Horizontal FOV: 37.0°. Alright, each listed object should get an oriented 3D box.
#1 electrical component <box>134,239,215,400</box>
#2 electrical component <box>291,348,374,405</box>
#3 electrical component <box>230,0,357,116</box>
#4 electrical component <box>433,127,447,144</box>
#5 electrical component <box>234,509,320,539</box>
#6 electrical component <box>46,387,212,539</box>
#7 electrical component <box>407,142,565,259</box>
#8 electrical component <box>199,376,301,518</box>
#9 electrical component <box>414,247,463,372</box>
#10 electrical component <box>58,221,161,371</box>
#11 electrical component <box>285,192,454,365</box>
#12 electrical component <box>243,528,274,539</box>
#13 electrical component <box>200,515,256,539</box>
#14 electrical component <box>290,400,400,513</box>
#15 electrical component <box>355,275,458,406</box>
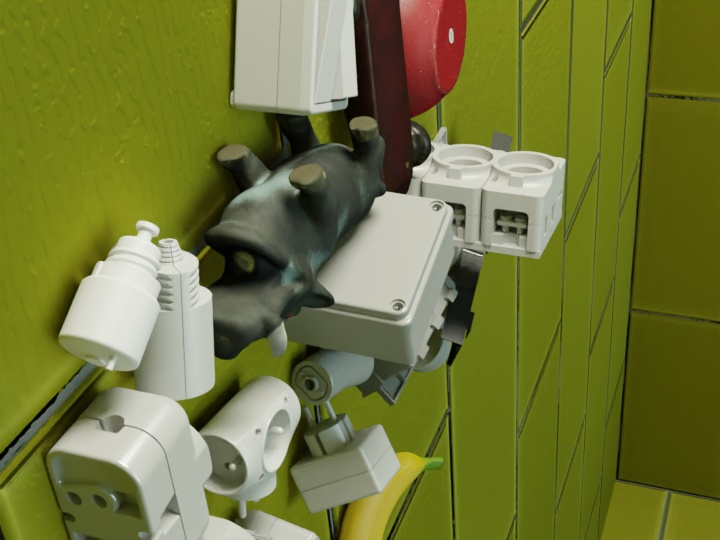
[{"bbox_3d":[-0.100,0.023,0.570,0.043,0.043,0.081,-40,134,-62],"label":"electrical component"},{"bbox_3d":[-0.023,0.076,0.810,0.065,0.044,0.044,-28,124,-60],"label":"electrical component"},{"bbox_3d":[-0.036,-0.144,0.651,0.062,0.061,0.096,-29,125,-66],"label":"electrical component"},{"bbox_3d":[0.088,-0.088,1.014,0.042,0.064,0.081,-61,151,-48],"label":"electrical component"},{"bbox_3d":[-0.069,0.218,0.719,0.096,0.061,0.061,-61,153,-28],"label":"electrical component"},{"bbox_3d":[-0.114,0.110,0.550,0.059,0.054,0.095,-57,148,-50],"label":"electrical component"},{"bbox_3d":[0.087,-0.066,0.891,0.089,0.150,0.061,-50,144,-56],"label":"electrical component"},{"bbox_3d":[-0.072,0.119,0.684,0.077,0.044,0.079,-46,139,-59],"label":"electrical component"},{"bbox_3d":[0.059,0.023,0.995,0.074,0.052,0.138,32,68,-69],"label":"electrical component"},{"bbox_3d":[-0.117,0.013,0.524,0.040,0.040,0.078,62,41,-59],"label":"electrical component"},{"bbox_3d":[0.000,0.000,0.741,0.056,0.109,0.108,79,27,-49],"label":"electrical component"},{"bbox_3d":[-0.088,0.208,0.650,0.061,0.062,0.096,72,32,-51],"label":"electrical component"},{"bbox_3d":[-0.088,0.175,0.588,0.059,0.095,0.053,-57,149,-50],"label":"electrical component"},{"bbox_3d":[-0.019,0.135,0.820,0.076,0.066,0.047,65,26,-5],"label":"electrical component"},{"bbox_3d":[0.031,0.042,0.891,0.078,0.063,0.121,48,38,-12],"label":"electrical component"}]
